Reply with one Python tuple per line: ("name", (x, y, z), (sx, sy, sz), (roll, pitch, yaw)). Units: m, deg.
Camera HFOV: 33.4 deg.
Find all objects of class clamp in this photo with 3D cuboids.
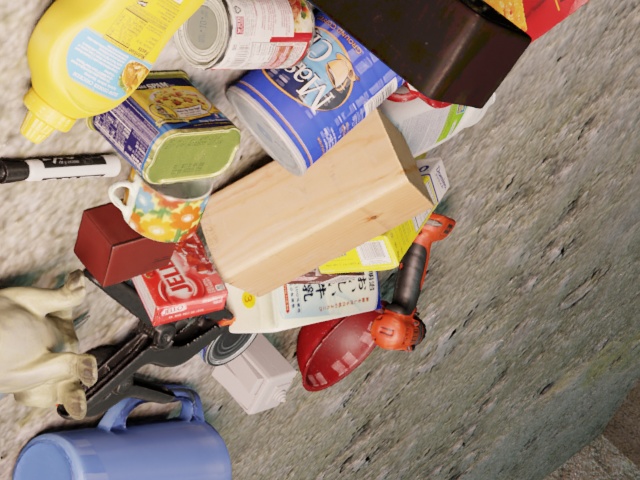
("clamp", (-0.212, 0.150, 1.137), (0.171, 0.039, 0.120), (-22, 127, -36))
("clamp", (-0.170, 0.084, 1.084), (0.209, 0.036, 0.165), (-16, 127, -43))

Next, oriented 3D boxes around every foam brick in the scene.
("foam brick", (-0.176, -0.001, 0.971), (0.078, 0.051, 0.053), (-20, 145, -42))

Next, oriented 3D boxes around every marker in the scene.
("marker", (-0.214, -0.058, 0.869), (0.120, 0.020, 0.020), (-9, 135, -51))

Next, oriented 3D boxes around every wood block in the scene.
("wood block", (-0.006, -0.034, 1.050), (0.206, 0.090, 0.090), (-27, 156, 14))

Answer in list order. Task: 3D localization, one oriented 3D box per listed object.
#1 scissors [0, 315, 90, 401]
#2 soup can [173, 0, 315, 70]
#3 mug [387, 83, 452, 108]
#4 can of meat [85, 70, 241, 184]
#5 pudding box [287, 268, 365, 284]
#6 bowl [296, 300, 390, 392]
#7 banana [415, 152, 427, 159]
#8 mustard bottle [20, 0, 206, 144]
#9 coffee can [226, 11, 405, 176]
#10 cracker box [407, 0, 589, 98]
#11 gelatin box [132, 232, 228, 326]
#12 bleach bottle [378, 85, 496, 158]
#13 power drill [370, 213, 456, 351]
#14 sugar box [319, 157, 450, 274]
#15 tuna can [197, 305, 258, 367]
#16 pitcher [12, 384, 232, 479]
("scissors", (-0.304, 0.149, 1.034), (0.201, 0.016, 0.096), (-32, 152, -26))
("soup can", (-0.062, -0.174, 0.875), (0.102, 0.069, 0.069), (-12, 138, -48))
("mug", (0.105, -0.182, 1.092), (0.117, 0.082, 0.093), (-37, 152, -18))
("can of meat", (-0.126, -0.093, 0.878), (0.101, 0.084, 0.057), (-12, 137, -49))
("pudding box", (-0.008, 0.002, 1.162), (0.039, 0.090, 0.113), (-23, 164, 36))
("bowl", (0.021, 0.127, 1.434), (0.162, 0.055, 0.162), (-35, 152, -22))
("banana", (0.056, -0.041, 1.269), (0.197, 0.037, 0.069), (-37, 152, -19))
("mustard bottle", (-0.157, -0.150, 0.780), (0.192, 0.058, 0.096), (-51, 152, 9))
("coffee can", (0.000, -0.142, 0.971), (0.140, 0.103, 0.102), (-42, 153, -8))
("cracker box", (0.152, -0.254, 0.994), (0.213, 0.072, 0.164), (-36, 119, -18))
("gelatin box", (-0.138, 0.034, 1.015), (0.073, 0.089, 0.030), (-11, 141, -27))
("bleach bottle", (0.113, -0.136, 1.195), (0.250, 0.068, 0.103), (-21, 145, -45))
("power drill", (0.126, 0.055, 1.399), (0.184, 0.057, 0.187), (13, 91, -75))
("sugar box", (0.068, -0.030, 1.156), (0.176, 0.093, 0.048), (-56, 132, -48))
("tuna can", (-0.109, 0.106, 1.237), (0.086, 0.034, 0.086), (-35, 151, -22))
("pitcher", (-0.220, 0.257, 1.203), (0.145, 0.149, 0.242), (-39, 154, 22))
